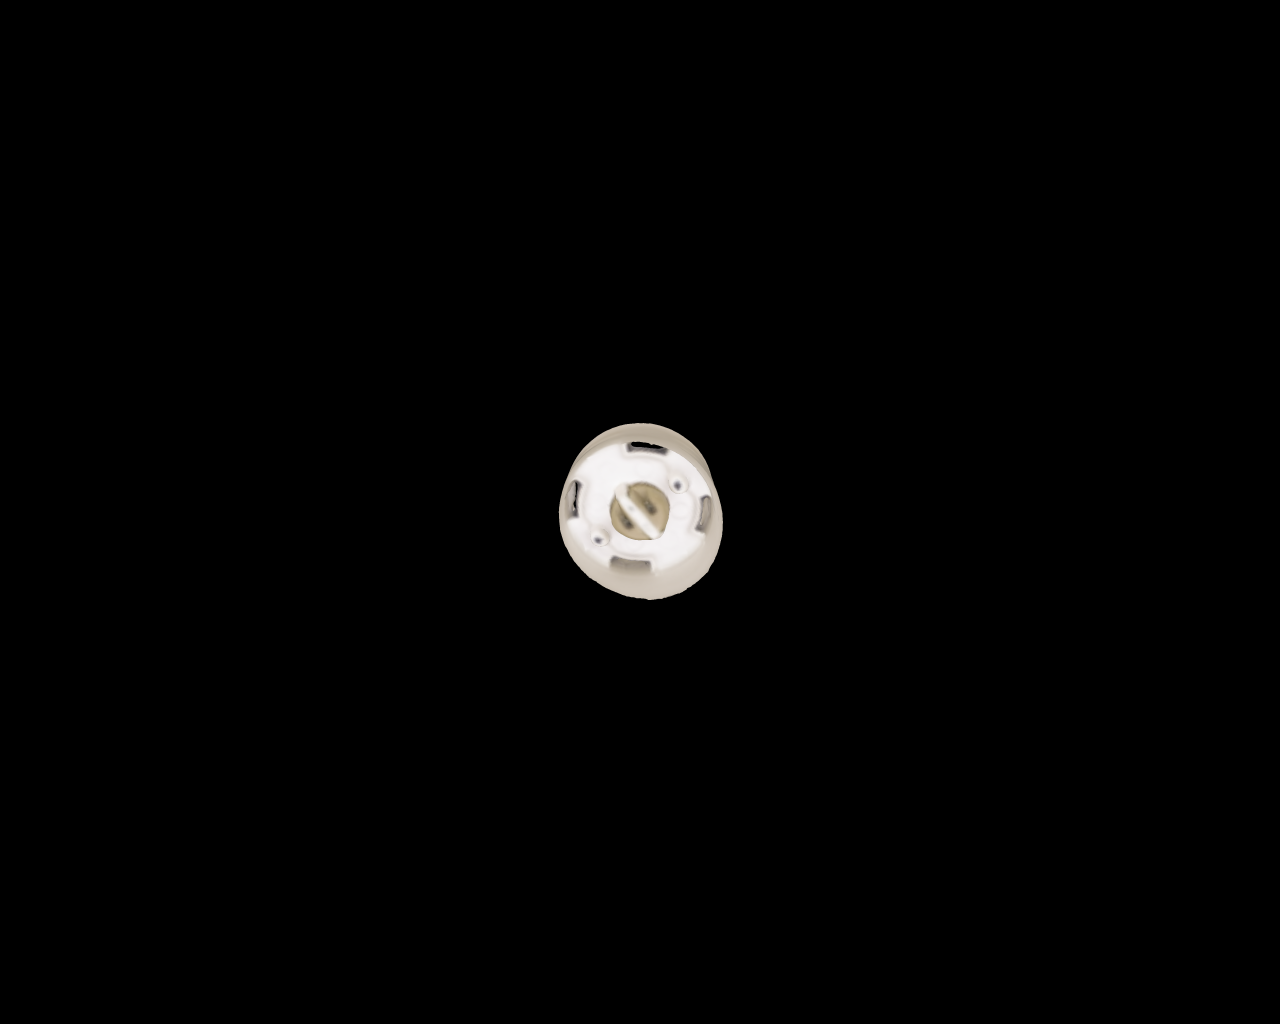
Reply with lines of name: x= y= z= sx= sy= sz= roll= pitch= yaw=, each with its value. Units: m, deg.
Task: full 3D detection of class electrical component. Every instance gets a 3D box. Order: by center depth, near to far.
electrical component: x=0.001 y=-0.003 z=0.650 sx=0.099 sy=0.099 sz=0.064 roll=0 pitch=27 yaw=0
